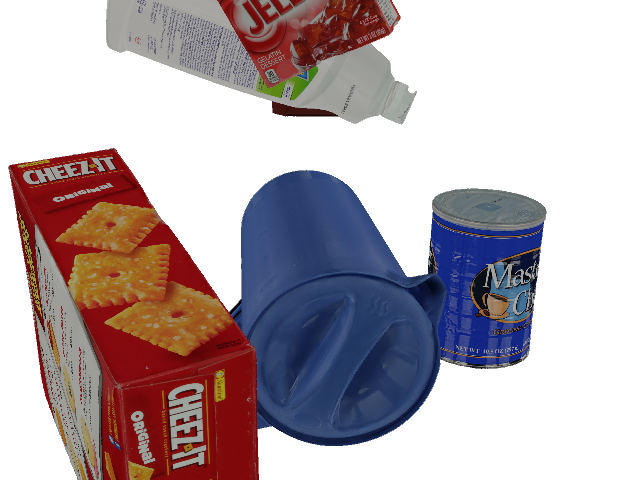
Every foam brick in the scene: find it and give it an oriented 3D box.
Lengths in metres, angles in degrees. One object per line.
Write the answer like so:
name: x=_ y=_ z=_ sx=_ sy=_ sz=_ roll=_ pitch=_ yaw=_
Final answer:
foam brick: x=-0.009 y=-0.158 z=1.132 sx=0.078 sy=0.051 sz=0.053 roll=-2 pitch=12 yaw=-19

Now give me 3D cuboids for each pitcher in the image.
pitcher: x=-0.009 y=0.041 z=0.807 sx=0.149 sy=0.145 sz=0.243 roll=6 pitch=22 yaw=-11

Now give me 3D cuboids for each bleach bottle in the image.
bleach bottle: x=-0.045 y=-0.152 z=0.858 sx=0.251 sy=0.068 sz=0.103 roll=24 pitch=-31 yaw=1

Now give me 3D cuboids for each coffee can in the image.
coffee can: x=0.150 y=0.033 z=0.989 sx=0.103 sy=0.140 sz=0.103 roll=2 pitch=20 yaw=-1

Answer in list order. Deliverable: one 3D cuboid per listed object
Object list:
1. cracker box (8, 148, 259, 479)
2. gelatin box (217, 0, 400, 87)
cracker box: x=-0.100 y=0.070 z=0.566 sx=0.072 sy=0.164 sz=0.214 roll=-13 pitch=34 yaw=-22
gelatin box: x=-0.010 y=-0.138 z=0.614 sx=0.089 sy=0.073 sz=0.030 roll=-19 pitch=23 yaw=28
